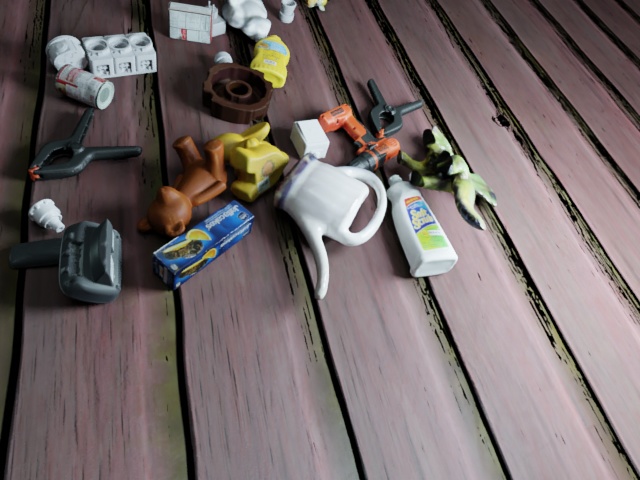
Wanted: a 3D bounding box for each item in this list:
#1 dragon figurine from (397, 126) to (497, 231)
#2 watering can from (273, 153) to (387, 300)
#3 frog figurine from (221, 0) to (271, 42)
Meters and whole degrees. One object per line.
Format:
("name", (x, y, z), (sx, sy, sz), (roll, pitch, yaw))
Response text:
("dragon figurine", (0.327, -0.139, 1.181), (0.242, 0.419, 0.120), (12, -51, -34))
("watering can", (0.003, -0.053, 1.047), (0.225, 0.355, 0.101), (29, -39, 8))
("frog figurine", (-0.197, -0.618, 1.451), (0.122, 0.158, 0.140), (-17, 16, 33))
